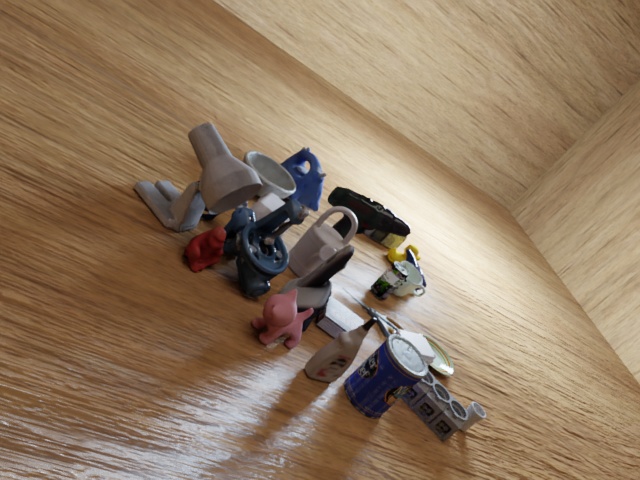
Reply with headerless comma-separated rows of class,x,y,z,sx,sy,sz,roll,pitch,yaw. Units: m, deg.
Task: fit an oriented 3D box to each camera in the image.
camera,0.214,-0.059,1.898,0.144,0.100,0.136,29,26,-26

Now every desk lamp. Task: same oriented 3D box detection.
desk lamp,-0.242,-0.115,1.159,0.203,0.213,0.118,47,24,14

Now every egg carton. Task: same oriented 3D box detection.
egg carton,-0.121,-0.057,1.424,0.107,0.069,0.150,39,23,-3

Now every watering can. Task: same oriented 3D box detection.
watering can,0.014,0.006,1.362,0.101,0.194,0.172,25,28,-33

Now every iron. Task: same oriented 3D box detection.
iron,-0.052,-0.204,1.697,0.119,0.141,0.257,24,28,-34

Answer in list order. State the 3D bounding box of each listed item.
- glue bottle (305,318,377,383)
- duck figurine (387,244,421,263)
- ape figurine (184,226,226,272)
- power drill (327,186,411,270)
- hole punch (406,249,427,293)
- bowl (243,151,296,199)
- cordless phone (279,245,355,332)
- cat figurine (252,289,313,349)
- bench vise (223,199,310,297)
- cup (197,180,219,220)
glue bottle,0.049,0.205,1.091,0.078,0.173,0.037,20,31,-39
duck figurine,0.273,0.048,1.819,0.105,0.086,0.077,32,25,-19
ape figurine,-0.219,0.011,1.126,0.078,0.092,0.076,22,29,-37
power drill,0.094,-0.026,1.523,0.230,0.208,0.075,38,23,-7
hole punch,0.283,0.095,1.745,0.101,0.091,0.108,29,26,-25
bowl,-0.151,-0.162,1.556,0.168,0.074,0.167,33,24,-17
cordless phone,-0.003,0.088,1.203,0.094,0.185,0.147,38,23,-7
cat figurine,-0.066,0.144,1.092,0.128,0.117,0.067,15,34,-45
bench vise,-0.122,-0.022,1.171,0.207,0.219,0.122,49,25,19
cup,-0.244,-0.091,1.263,0.091,0.095,0.118,52,25,24
